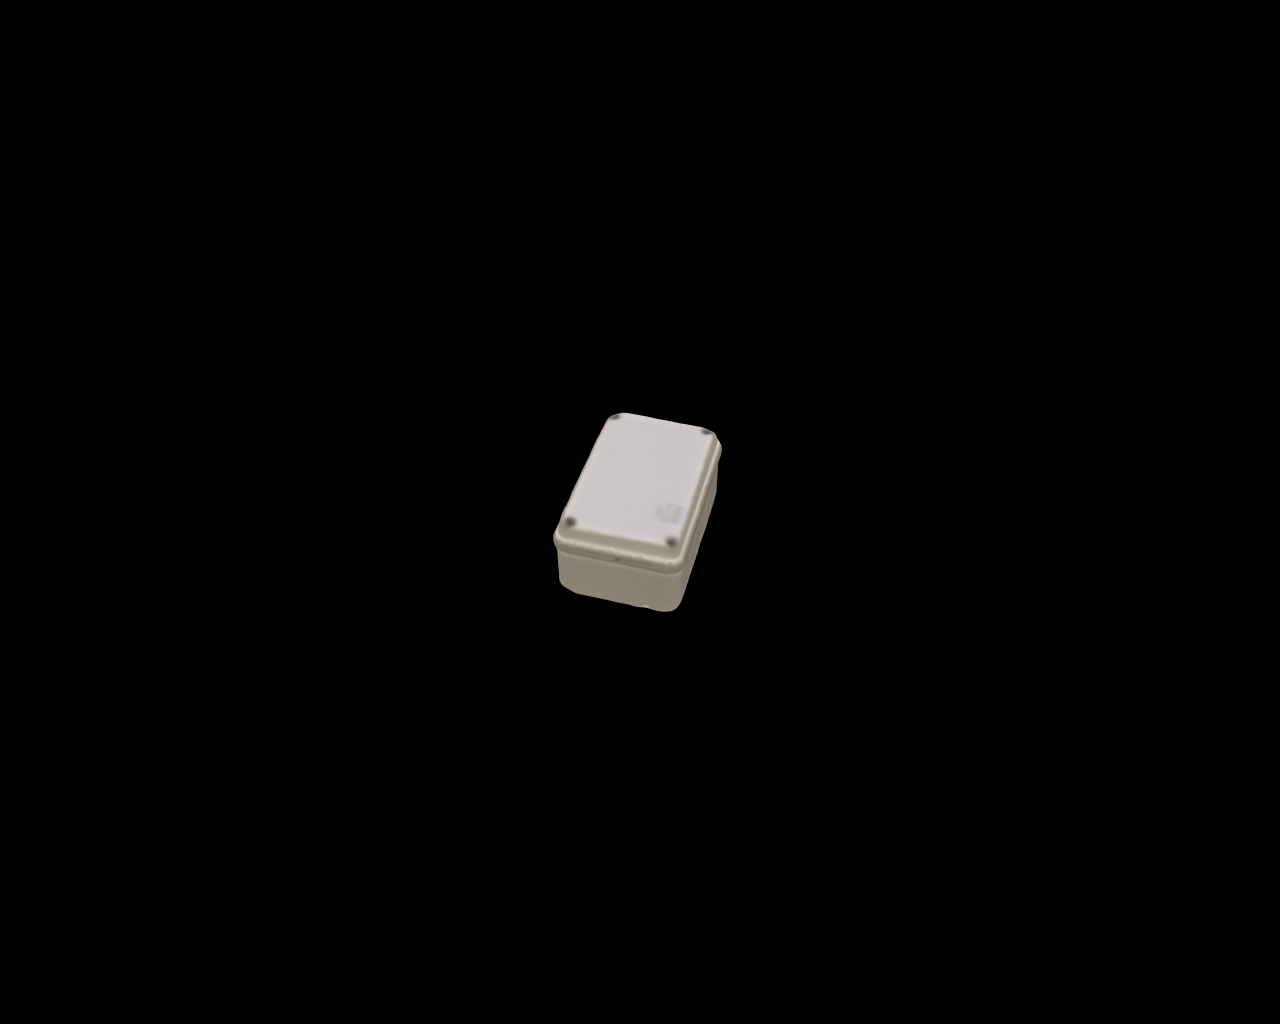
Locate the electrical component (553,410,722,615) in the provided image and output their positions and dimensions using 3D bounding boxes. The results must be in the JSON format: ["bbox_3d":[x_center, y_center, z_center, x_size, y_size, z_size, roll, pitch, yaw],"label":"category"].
[{"bbox_3d":[0.001,-0.003,0.650,0.078,0.057,0.113,11,47,11],"label":"electrical component"}]
